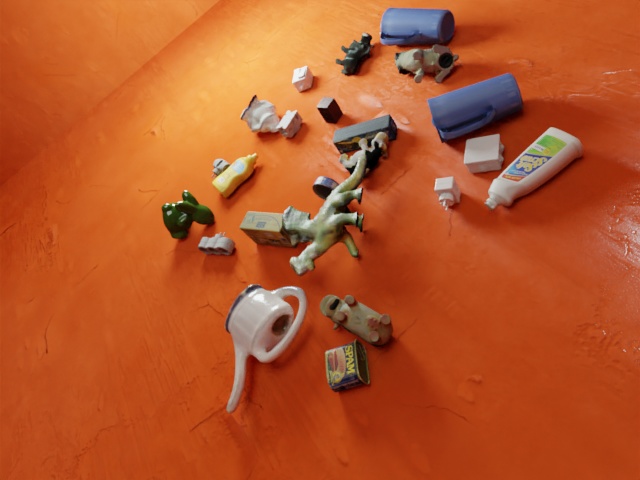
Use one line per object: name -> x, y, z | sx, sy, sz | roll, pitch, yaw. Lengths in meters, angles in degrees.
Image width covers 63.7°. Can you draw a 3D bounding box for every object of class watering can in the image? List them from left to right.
watering can -> -0.175, 0.253, 1.344 | 0.226, 0.102, 0.351 | 25, 72, 45

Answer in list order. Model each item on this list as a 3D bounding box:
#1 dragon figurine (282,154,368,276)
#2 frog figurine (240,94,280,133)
dragon figurine -> 0.004, -0.073, 1.443 | 0.242, 0.119, 0.420 | -1, 54, 15
frog figurine -> -0.211, -0.466, 1.990 | 0.160, 0.120, 0.140 | 32, 64, 9
